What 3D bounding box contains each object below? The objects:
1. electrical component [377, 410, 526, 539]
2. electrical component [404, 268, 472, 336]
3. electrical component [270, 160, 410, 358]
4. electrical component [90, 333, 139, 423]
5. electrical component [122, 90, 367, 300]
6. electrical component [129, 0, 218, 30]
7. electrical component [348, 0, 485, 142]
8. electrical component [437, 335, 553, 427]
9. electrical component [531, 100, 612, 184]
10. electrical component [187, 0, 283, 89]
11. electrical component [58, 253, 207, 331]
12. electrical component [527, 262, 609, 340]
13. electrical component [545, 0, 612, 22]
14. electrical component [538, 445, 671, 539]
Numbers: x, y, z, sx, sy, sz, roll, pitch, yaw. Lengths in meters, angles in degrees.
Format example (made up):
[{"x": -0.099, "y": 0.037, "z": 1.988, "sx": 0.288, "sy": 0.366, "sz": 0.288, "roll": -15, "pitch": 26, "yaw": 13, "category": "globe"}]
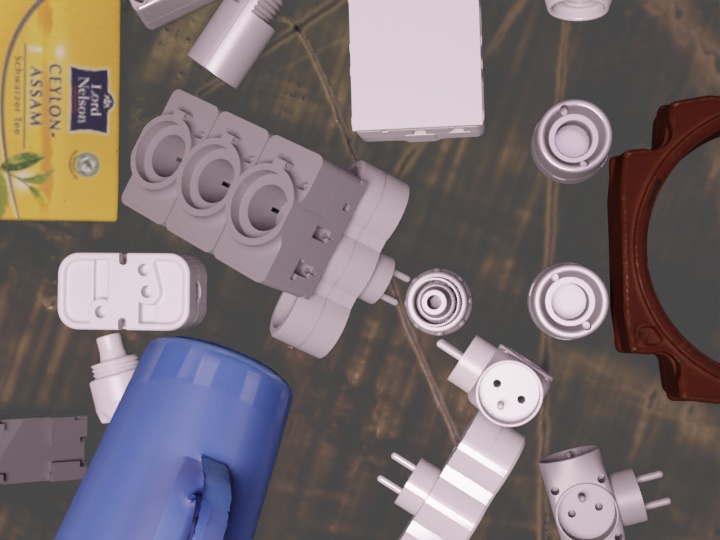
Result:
[{"x": 0.048, "y": 0.156, "z": 0.747, "sx": 0.074, "sy": 0.052, "sz": 0.138, "roll": 31, "pitch": 93, "yaw": 7, "category": "electrical component"}, {"x": 0.053, "y": 0.022, "z": 0.745, "sx": 0.048, "sy": 0.062, "sz": 0.048, "roll": 0, "pitch": 88, "yaw": 7, "category": "electrical component"}, {"x": 0.000, "y": 0.000, "z": 0.759, "sx": 0.074, "sy": 0.052, "sz": 0.138, "roll": 27, "pitch": 92, "yaw": -17, "category": "electrical component"}, {"x": -0.176, "y": 0.078, "z": 0.783, "sx": 0.043, "sy": 0.043, "sz": 0.062, "roll": -16, "pitch": 85, "yaw": 7, "category": "electrical component"}, {"x": -0.085, "y": -0.054, "z": 0.734, "sx": 0.150, "sy": 0.062, "sz": 0.089, "roll": 28, "pitch": 93, "yaw": 34, "category": "electrical component"}, {"x": -0.127, "y": -0.224, "z": 0.778, "sx": 0.096, "sy": 0.061, "sz": 0.061, "roll": -26, "pitch": 86, "yaw": -2, "category": "electrical component"}, {"x": 0.040, "y": -0.169, "z": 0.751, "sx": 0.089, "sy": 0.062, "sz": 0.150, "roll": -2, "pitch": 88, "yaw": 7, "category": "electrical component"}, {"x": 0.087, "y": 0.070, "z": 0.732, "sx": 0.079, "sy": 0.077, "sz": 0.044, "roll": 33, "pitch": 93, "yaw": 7, "category": "electrical component"}, {"x": 0.147, "y": -0.089, "z": 0.743, "sx": 0.055, "sy": 0.047, "sz": 0.055, "roll": 0, "pitch": 89, "yaw": 7, "category": "electrical component"}, {"x": -0.084, "y": -0.176, "z": 0.777, "sx": 0.043, "sy": 0.043, "sz": 0.081, "roll": 35, "pitch": 93, "yaw": 7, "category": "electrical component"}, {"x": -0.161, "y": 0.015, "z": 0.774, "sx": 0.095, "sy": 0.059, "sz": 0.053, "roll": 0, "pitch": 89, "yaw": 7, "category": "electrical component"}, {"x": 0.144, "y": 0.022, "z": 0.741, "sx": 0.055, "sy": 0.047, "sz": 0.055, "roll": 0, "pitch": 89, "yaw": 7, "category": "electrical component"}, {"x": 0.153, "y": -0.206, "z": 0.746, "sx": 0.066, "sy": 0.048, "sz": 0.055, "roll": 3, "pitch": 82, "yaw": 7, "category": "electrical component"}, {"x": 0.171, "y": 0.158, "z": 0.736, "sx": 0.079, "sy": 0.044, "sz": 0.077, "roll": -16, "pitch": 87, "yaw": 7, "category": "electrical component"}]
